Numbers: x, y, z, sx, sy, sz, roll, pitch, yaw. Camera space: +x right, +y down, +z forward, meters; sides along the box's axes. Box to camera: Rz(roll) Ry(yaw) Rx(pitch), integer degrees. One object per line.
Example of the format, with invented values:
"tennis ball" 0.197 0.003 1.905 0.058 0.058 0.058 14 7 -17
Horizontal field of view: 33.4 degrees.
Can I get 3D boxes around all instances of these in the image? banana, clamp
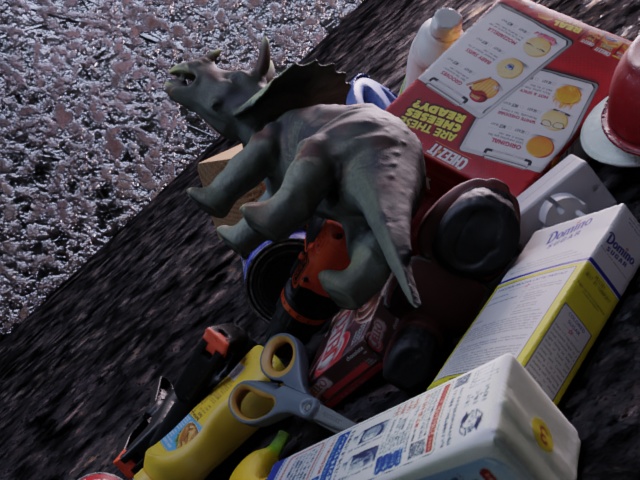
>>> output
"banana" -0.045 0.189 0.819 0.069 0.037 0.198 -60 6 -3
"clamp" -0.105 0.129 1.082 0.164 0.036 0.210 -47 -10 -31
"clamp" -0.170 0.191 1.191 0.120 0.039 0.171 -39 16 34

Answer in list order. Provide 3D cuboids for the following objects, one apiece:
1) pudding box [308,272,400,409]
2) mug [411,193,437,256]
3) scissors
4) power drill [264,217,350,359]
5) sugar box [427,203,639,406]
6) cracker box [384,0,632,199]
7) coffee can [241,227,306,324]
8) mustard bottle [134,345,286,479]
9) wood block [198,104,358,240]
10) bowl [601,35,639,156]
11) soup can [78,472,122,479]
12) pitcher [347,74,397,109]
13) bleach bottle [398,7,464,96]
"pudding box" 0.035 0.088 0.942 0.090 0.039 0.113 -42 9 34
"mug" 0.098 -0.016 1.046 0.081 0.093 0.117 -39 -23 -13
"scissors" -0.005 0.122 0.886 0.202 0.016 0.096 -6 57 48
"power drill" -0.007 0.001 1.040 0.187 0.057 0.185 -94 28 -45
"sugar box" 0.155 0.052 0.744 0.176 0.048 0.094 -46 14 -34
"cracker box" 0.178 -0.120 0.993 0.164 0.072 0.213 31 66 30
"coffee can" -0.036 0.030 1.193 0.103 0.102 0.140 -40 14 5
"mustard bottle" -0.106 0.183 1.000 0.191 0.058 0.096 -43 12 -10
"wood block" -0.029 -0.080 1.207 0.090 0.091 0.205 -3 20 41
"bowl" 0.291 -0.133 0.825 0.162 0.055 0.162 -21 33 14
"soup can" -0.206 0.266 0.989 0.068 0.068 0.102 -41 13 -1
"pitcher" 0.012 -0.097 1.446 0.243 0.145 0.149 -37 2 31
"bleach bottle" 0.108 -0.141 1.133 0.251 0.068 0.102 103 178 -56
